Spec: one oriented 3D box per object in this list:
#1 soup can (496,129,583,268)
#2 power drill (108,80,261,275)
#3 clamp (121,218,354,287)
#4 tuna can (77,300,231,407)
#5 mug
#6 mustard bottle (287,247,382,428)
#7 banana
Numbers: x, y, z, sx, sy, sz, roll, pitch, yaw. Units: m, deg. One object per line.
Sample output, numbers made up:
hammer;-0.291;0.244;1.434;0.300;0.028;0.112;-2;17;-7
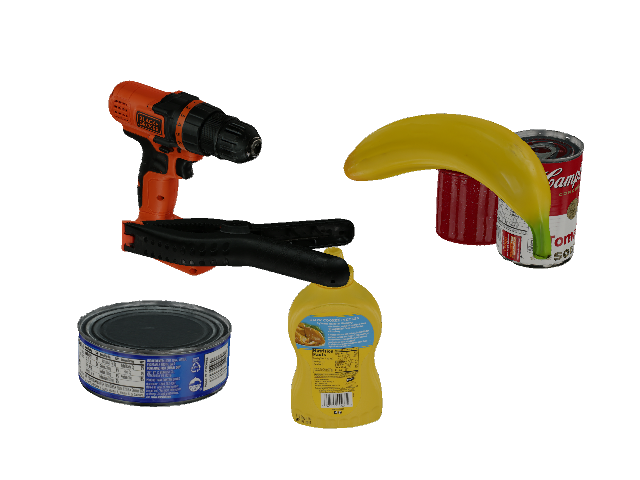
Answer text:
soup can;0.186;-0.035;0.913;0.068;0.102;0.068;-1;26;0
power drill;-0.139;-0.061;1.104;0.185;0.188;0.057;23;35;29
clamp;-0.068;0.005;0.919;0.210;0.036;0.164;2;13;-4
tuna can;-0.093;0.063;0.602;0.086;0.034;0.086;4;14;-1
mug;0.182;-0.045;1.207;0.117;0.081;0.093;-9;19;-32
mustard bottle;0.015;0.098;1.094;0.096;0.192;0.058;-1;23;1
banana;0.084;-0.051;0.701;0.037;0.069;0.198;24;2;-40
